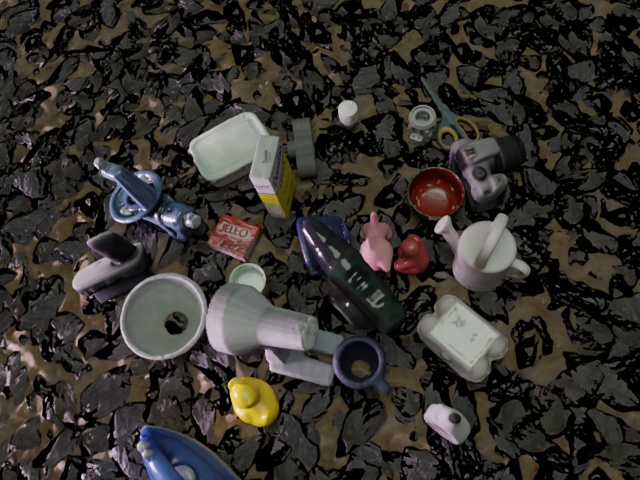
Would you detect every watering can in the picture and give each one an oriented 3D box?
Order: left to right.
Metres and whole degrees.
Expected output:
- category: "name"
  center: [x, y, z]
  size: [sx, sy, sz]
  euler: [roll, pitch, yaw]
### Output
- category: "watering can"
  center: [0.287, 0.016, 1.017]
  size: [0.172, 0.194, 0.101]
  euler: [7, 69, 9]

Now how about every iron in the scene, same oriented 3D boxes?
- category: "iron"
  center: [-0.234, 0.395, 0.948]
  size: [0.257, 0.141, 0.119]
  euler: [37, 76, 18]

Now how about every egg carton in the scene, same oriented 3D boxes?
- category: "egg carton"
  center: [0.252, 0.175, 1.024]
  size: [0.150, 0.069, 0.107]
  euler: [40, 77, 19]

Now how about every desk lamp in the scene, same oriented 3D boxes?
- category: "desk lamp"
  center: [-0.071, 0.162, 0.986]
  size: [0.203, 0.214, 0.118]
  euler: [12, 70, 11]

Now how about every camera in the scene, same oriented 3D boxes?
- category: "camera"
  center: [0.341, -0.150, 1.129]
  size: [0.137, 0.101, 0.143]
  euler: [-19, 67, -2]

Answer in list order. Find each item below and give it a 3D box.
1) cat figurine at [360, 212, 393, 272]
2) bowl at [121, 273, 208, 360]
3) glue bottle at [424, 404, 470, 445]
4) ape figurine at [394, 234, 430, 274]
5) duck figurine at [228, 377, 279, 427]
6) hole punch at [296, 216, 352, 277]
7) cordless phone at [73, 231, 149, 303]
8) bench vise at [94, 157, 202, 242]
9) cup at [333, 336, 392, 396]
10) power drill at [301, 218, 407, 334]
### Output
- category: "cat figurine"
  center: [0.105, 0.009, 1.081]
  size: [0.067, 0.118, 0.128]
  euler: [-2, 68, 6]
- category: "bowl"
  center: [-0.285, 0.151, 1.088]
  size: [0.167, 0.075, 0.167]
  euler: [-2, 68, 5]
- category: "glue bottle"
  center: [0.209, 0.293, 0.924]
  size: [0.078, 0.173, 0.037]
  euler: [31, 75, 17]
- category: "ape figurine"
  center: [0.171, 0.024, 1.082]
  size: [0.078, 0.092, 0.076]
  euler: [-42, 70, -11]
- category: "duck figurine"
  center: [-0.122, 0.282, 1.012]
  size: [0.104, 0.086, 0.077]
  euler: [40, 77, 19]
- category: "hole punch"
  center: [0.010, 0.004, 1.108]
  size: [0.101, 0.091, 0.108]
  euler: [-14, 67, 1]
- category: "cordless phone"
  center: [-0.417, 0.039, 1.088]
  size: [0.147, 0.185, 0.094]
  euler: [-29, 68, -6]
- category: "bench vise"
  center: [-0.330, -0.091, 1.113]
  size: [0.207, 0.220, 0.121]
  euler: [4, 69, 8]
- category: "cup"
  center: [0.081, 0.230, 1.006]
  size: [0.092, 0.095, 0.117]
  euler: [-44, 70, -11]
- category: "power drill"
  center: [0.056, 0.079, 1.009]
  size: [0.076, 0.208, 0.229]
  euler: [-41, 70, -10]
